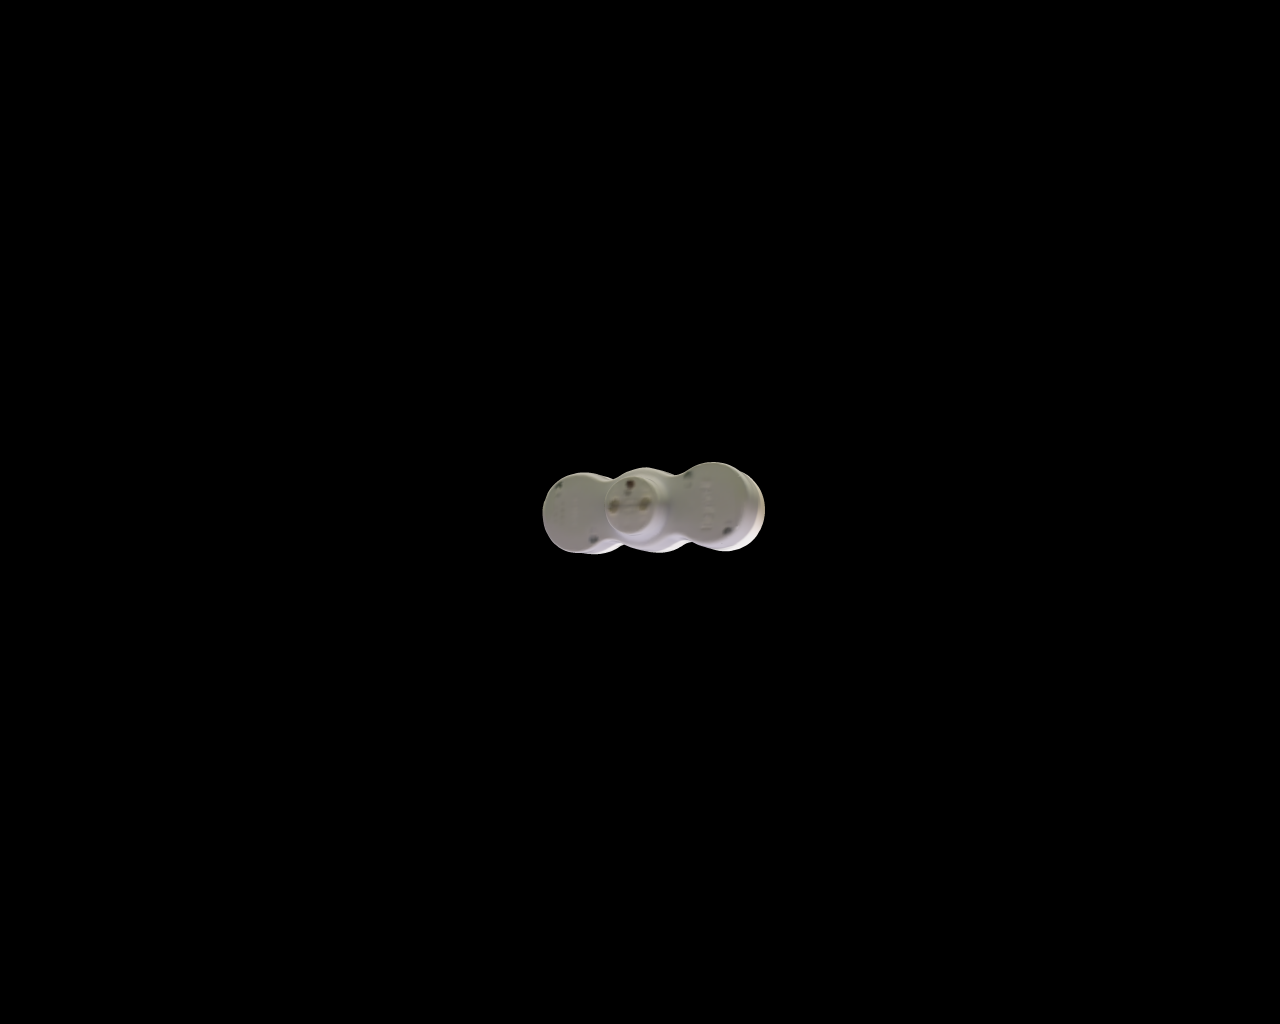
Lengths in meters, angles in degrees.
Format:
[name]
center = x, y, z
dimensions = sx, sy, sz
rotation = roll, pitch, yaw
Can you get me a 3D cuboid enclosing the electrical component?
[electrical component]
center = 0.001, -0.003, 0.650
dimensions = 0.138, 0.052, 0.074
rotation = -3, -7, 22
